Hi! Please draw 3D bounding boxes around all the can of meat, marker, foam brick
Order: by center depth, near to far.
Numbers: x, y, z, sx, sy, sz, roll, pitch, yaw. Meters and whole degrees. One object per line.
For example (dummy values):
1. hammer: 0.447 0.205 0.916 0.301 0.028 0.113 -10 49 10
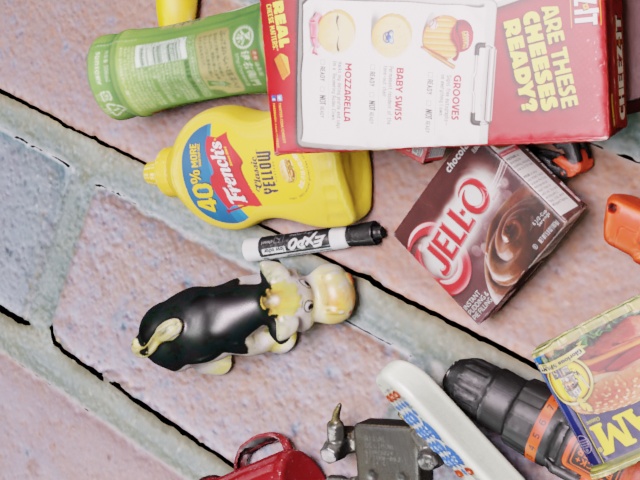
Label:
1. can of meat: 0.186 0.080 0.626 0.102 0.057 0.084 -32 79 27
2. foam brick: 0.200 -0.123 0.676 0.051 0.052 0.078 -13 85 30
3. marker: -0.005 0.001 0.818 0.121 0.020 0.020 -8 88 30

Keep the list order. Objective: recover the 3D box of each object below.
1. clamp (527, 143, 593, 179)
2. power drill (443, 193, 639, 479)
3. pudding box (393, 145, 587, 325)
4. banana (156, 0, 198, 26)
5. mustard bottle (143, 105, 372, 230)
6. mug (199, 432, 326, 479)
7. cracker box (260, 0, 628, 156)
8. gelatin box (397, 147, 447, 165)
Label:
1. clamp: 0.109 -0.094 0.739 0.171 0.039 0.120 52 131 17
2. power drill: 0.186 0.069 0.690 0.185 0.057 0.188 26 107 23
3. pudding box: 0.112 -0.012 0.719 0.090 0.039 0.114 47 131 17
4. banana: -0.133 -0.251 0.876 0.070 0.037 0.198 -37 70 51
5. mustard bottle: -0.057 -0.057 0.822 0.192 0.058 0.096 -1 108 31
6. mug: -0.040 0.200 0.815 0.082 0.093 0.117 -28 42 23
7. cracker box: 0.070 -0.139 0.647 0.214 0.072 0.164 -1 101 26
8. gelatin box: 0.061 -0.106 0.730 0.073 0.030 0.089 32 117 32
